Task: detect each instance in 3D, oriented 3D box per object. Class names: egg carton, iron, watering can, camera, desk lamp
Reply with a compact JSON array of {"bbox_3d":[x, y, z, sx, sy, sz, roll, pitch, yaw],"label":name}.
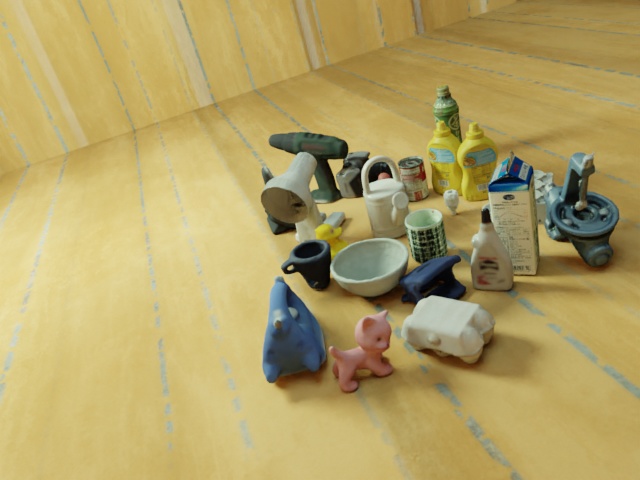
[{"bbox_3d":[0.218,0.153,0.986,0.149,0.069,0.107,8,36,37],"label":"egg carton"},{"bbox_3d":[-0.066,0.142,1.076,0.118,0.142,0.258,-15,28,2],"label":"iron"},{"bbox_3d":[0.158,-0.106,1.351,0.101,0.194,0.172,-34,33,-30],"label":"watering can"},{"bbox_3d":[0.131,-0.195,1.625,0.136,0.101,0.143,1,32,28],"label":"camera"},{"bbox_3d":[-0.041,-0.094,1.412,0.117,0.214,0.203,0,32,27],"label":"desk lamp"}]

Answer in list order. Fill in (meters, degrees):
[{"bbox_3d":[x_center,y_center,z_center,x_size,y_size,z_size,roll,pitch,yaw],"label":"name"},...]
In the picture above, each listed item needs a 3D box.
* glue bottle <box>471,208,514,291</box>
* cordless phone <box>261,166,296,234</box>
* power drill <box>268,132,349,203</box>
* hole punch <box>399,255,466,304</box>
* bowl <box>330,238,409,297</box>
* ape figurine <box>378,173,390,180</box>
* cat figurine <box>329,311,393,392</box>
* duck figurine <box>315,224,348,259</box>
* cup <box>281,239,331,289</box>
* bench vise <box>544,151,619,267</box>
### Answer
[{"bbox_3d":[0.316,0.017,1.071,0.078,0.173,0.037,-2,31,25],"label":"glue bottle"},{"bbox_3d":[-0.118,-0.125,1.537,0.094,0.185,0.147,-21,29,-10],"label":"cordless phone"},{"bbox_3d":[-0.021,-0.209,1.613,0.229,0.209,0.076,-2,31,24],"label":"power drill"},{"bbox_3d":[0.212,0.073,1.110,0.109,0.091,0.100,-30,31,-24],"label":"hole punch"},{"bbox_3d":[0.109,0.068,1.190,0.167,0.075,0.167,-12,28,7],"label":"bowl"},{"bbox_3d":[0.172,-0.131,1.497,0.078,0.092,0.076,-24,29,-14],"label":"ape figurine"},{"bbox_3d":[0.073,0.177,0.968,0.128,0.118,0.067,-23,29,-12],"label":"cat figurine"},{"bbox_3d":[0.012,0.005,1.342,0.104,0.086,0.077,-19,28,-6],"label":"duck figurine"},{"bbox_3d":[-0.023,0.065,1.243,0.118,0.095,0.091,-27,30,-19],"label":"cup"},{"bbox_3d":[0.480,-0.078,1.107,0.122,0.220,0.206,-24,29,-14],"label":"bench vise"}]
